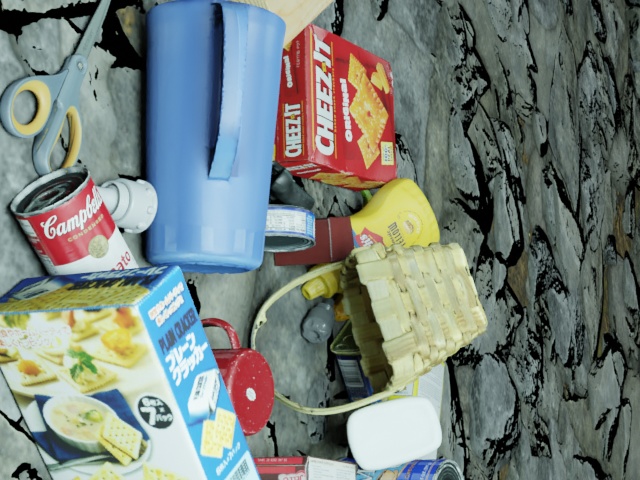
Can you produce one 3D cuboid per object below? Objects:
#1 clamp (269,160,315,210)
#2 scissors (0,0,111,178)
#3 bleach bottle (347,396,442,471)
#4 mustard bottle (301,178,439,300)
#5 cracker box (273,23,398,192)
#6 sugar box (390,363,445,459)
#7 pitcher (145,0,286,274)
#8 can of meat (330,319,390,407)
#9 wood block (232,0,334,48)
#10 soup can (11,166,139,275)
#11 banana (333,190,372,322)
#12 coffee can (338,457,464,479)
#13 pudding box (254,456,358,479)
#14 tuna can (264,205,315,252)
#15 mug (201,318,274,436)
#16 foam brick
[{"bbox_3d":[-0.058,-0.071,1.127,0.039,0.120,0.171,-44,161,-2],"label":"clamp"},{"bbox_3d":[-0.221,-0.149,0.902,0.096,0.016,0.201,35,56,-54],"label":"scissors"},{"bbox_3d":[0.077,0.223,1.241,0.251,0.102,0.068,99,-23,-80],"label":"bleach bottle"},{"bbox_3d":[0.053,0.012,1.271,0.191,0.058,0.096,-36,112,-26],"label":"mustard bottle"},{"bbox_3d":[0.015,-0.153,1.265,0.213,0.072,0.164,10,76,-59],"label":"cracker box"},{"bbox_3d":[0.124,0.236,1.421,0.093,0.048,0.176,38,57,-52],"label":"sugar box"},{"bbox_3d":[-0.100,-0.094,0.986,0.149,0.145,0.243,15,75,-61],"label":"pitcher"},{"bbox_3d":[0.062,0.144,1.314,0.102,0.058,0.084,-50,130,-52],"label":"can of meat"},{"bbox_3d":[-0.050,-0.277,1.151,0.205,0.091,0.090,-53,129,-50],"label":"wood block"},{"bbox_3d":[-0.197,0.000,0.866,0.068,0.069,0.102,-59,135,-47],"label":"soup can"},{"bbox_3d":[0.054,0.026,1.345,0.069,0.037,0.197,28,55,-27],"label":"banana"},{"bbox_3d":[0.088,0.307,1.244,0.102,0.141,0.103,17,71,-59],"label":"coffee can"},{"bbox_3d":[-0.024,0.246,1.109,0.113,0.090,0.039,24,64,-58],"label":"pudding box"},{"bbox_3d":[-0.047,-0.012,1.116,0.086,0.086,0.034,19,67,-58],"label":"tuna can"},{"bbox_3d":[-0.097,0.132,1.007,0.093,0.082,0.117,3,82,-60],"label":"mug"},{"bbox_3d":[-0.008,0.001,1.192,0.052,0.078,0.051,-2,88,-60],"label":"foam brick"}]
